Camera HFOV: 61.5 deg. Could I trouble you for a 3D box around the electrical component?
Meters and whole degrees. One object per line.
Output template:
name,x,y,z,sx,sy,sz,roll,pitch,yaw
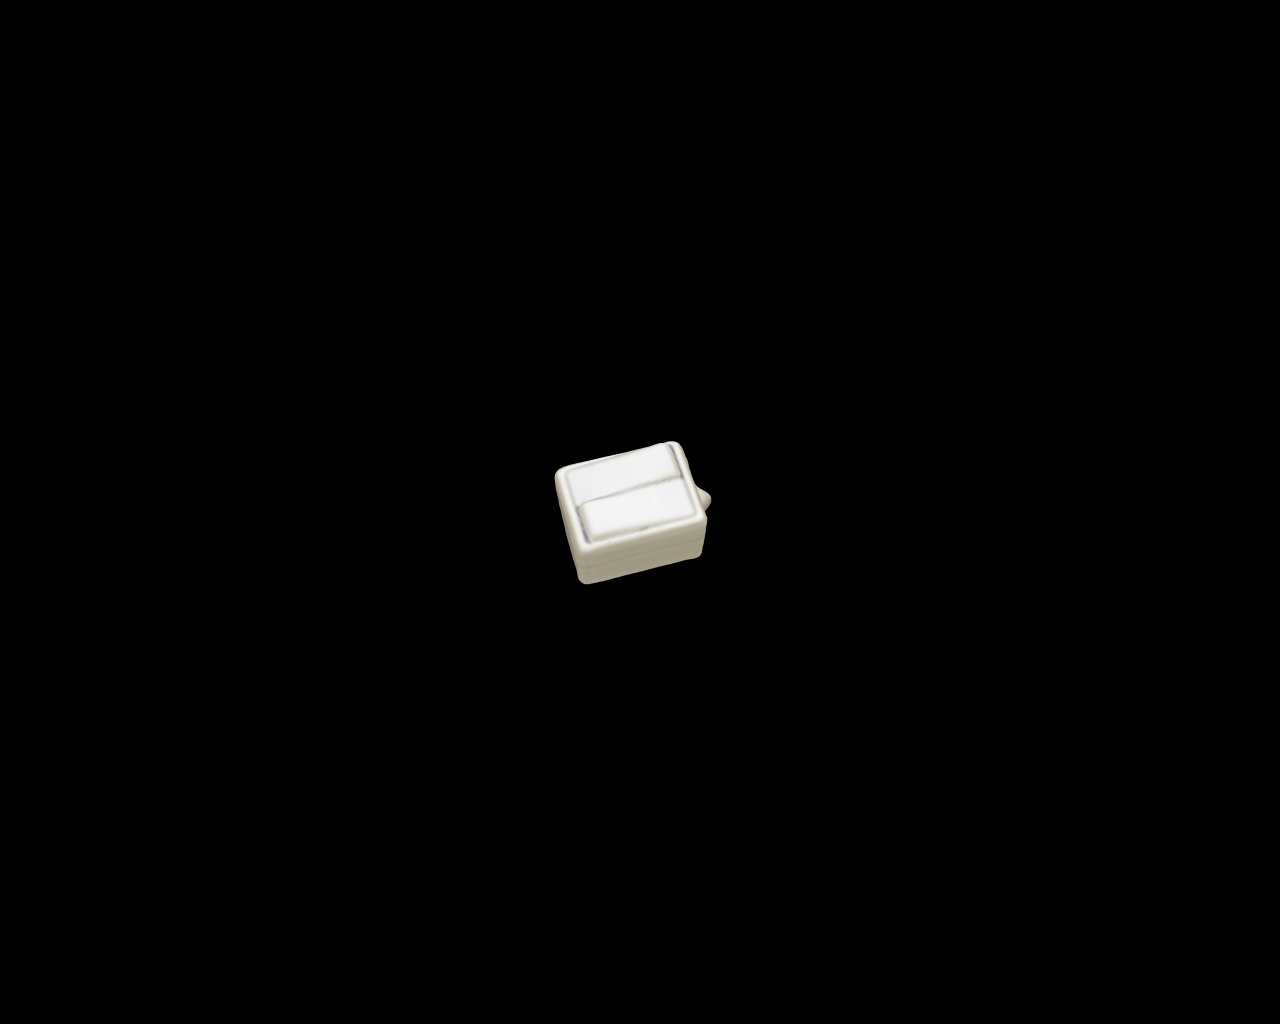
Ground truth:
electrical component,0.001,-0.003,0.650,0.096,0.062,0.061,-14,-26,-7
